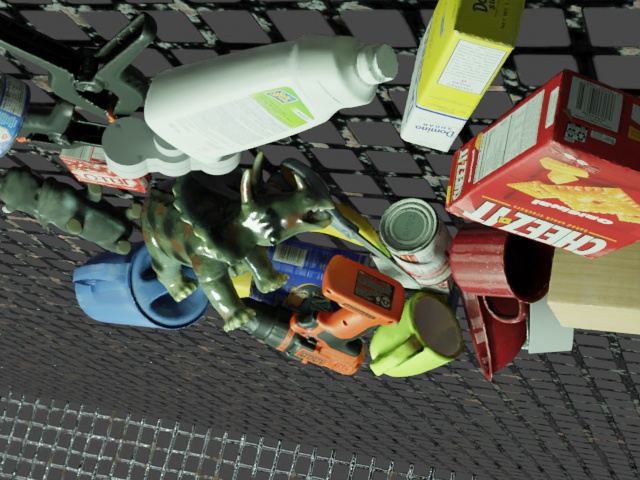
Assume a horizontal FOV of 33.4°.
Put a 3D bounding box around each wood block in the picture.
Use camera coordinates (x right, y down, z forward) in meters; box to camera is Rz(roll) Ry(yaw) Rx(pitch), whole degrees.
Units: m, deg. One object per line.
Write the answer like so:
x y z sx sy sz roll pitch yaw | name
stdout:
0.350 0.046 1.102 0.206 0.090 0.090 4 160 26 | wood block

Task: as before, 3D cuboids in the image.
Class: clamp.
-0.204 -0.159 0.981 0.165 0.036 0.210 3 164 12 | clamp
-0.275 -0.124 1.134 0.172 0.039 0.120 3 158 31 | clamp

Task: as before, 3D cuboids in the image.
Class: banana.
-0.008 -0.015 1.231 0.198 0.069 0.037 10 -155 41 | banana

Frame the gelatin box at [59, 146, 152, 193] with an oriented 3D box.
-0.248 -0.086 1.240 0.089 0.030 0.073 11 162 10 | gelatin box

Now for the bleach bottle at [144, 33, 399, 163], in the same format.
-0.036 -0.126 0.920 0.251 0.068 0.102 -6 154 41 | bleach bottle

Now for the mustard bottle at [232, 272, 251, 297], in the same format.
-0.044 0.067 1.477 0.191 0.058 0.096 1 155 6 | mustard bottle

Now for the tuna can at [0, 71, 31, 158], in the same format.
-0.329 -0.127 1.089 0.033 0.086 0.086 23 160 -33 | tuna can

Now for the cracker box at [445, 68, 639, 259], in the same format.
0.226 -0.055 0.922 0.164 0.072 0.214 18 162 -12 | cracker box

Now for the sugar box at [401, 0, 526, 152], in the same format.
0.097 -0.137 0.736 0.048 0.093 0.176 15 161 -5 | sugar box

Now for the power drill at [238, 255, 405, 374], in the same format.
0.001 0.087 1.276 0.184 0.057 0.188 23 146 -17 | power drill

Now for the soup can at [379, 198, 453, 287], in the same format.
0.111 0.003 1.185 0.069 0.068 0.102 6 160 24 | soup can

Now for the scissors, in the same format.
0.025 -0.025 1.138 0.202 0.016 0.096 31 155 18 | scissors

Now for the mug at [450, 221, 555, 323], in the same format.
0.196 0.032 1.144 0.093 0.117 0.082 -16 -169 -40 | mug

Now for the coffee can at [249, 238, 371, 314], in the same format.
-0.013 0.055 1.374 0.140 0.103 0.103 13 162 3 | coffee can

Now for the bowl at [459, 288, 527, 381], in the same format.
0.204 0.080 1.254 0.055 0.162 0.162 -14 160 1 | bowl

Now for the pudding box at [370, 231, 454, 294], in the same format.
0.116 0.028 1.303 0.090 0.039 0.113 8 160 16 | pudding box

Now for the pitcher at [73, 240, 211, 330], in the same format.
-0.274 0.063 1.555 0.243 0.144 0.149 -8 120 55 | pitcher

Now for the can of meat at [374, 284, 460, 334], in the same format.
0.131 0.097 1.424 0.102 0.084 0.057 8 162 16 | can of meat
